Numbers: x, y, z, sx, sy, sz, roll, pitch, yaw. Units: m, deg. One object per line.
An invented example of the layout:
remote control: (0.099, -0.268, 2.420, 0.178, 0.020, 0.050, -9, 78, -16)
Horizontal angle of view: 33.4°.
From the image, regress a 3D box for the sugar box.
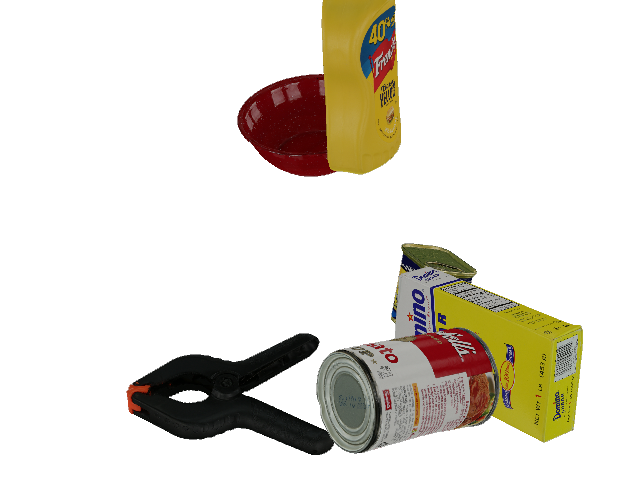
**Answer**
sugar box: (0.136, 0.092, 0.903, 0.048, 0.093, 0.176, -13, 23, -40)

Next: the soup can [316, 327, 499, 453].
soup can: (0.057, 0.097, 0.699, 0.102, 0.068, 0.069, -6, 3, -34)

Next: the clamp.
clamp: (-0.072, 0.121, 0.894, 0.171, 0.039, 0.120, 7, 38, -3)

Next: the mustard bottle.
mustard bottle: (0.035, -0.161, 0.921, 0.058, 0.192, 0.096, 11, 32, 25)

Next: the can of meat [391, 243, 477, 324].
can of meat: (0.116, 0.058, 1.121, 0.057, 0.084, 0.102, 5, 14, -18)

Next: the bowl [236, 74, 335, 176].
bowl: (-0.008, -0.118, 1.165, 0.162, 0.055, 0.162, -4, 39, 3)
